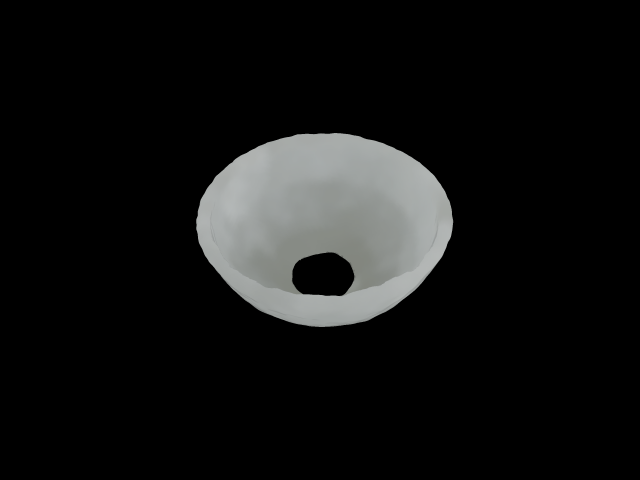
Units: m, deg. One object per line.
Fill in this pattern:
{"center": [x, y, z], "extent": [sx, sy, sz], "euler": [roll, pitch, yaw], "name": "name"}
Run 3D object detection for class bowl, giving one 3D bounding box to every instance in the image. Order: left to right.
{"center": [0.004, 0.001, 0.400], "extent": [0.167, 0.075, 0.167], "euler": [0, 46, 0], "name": "bowl"}
